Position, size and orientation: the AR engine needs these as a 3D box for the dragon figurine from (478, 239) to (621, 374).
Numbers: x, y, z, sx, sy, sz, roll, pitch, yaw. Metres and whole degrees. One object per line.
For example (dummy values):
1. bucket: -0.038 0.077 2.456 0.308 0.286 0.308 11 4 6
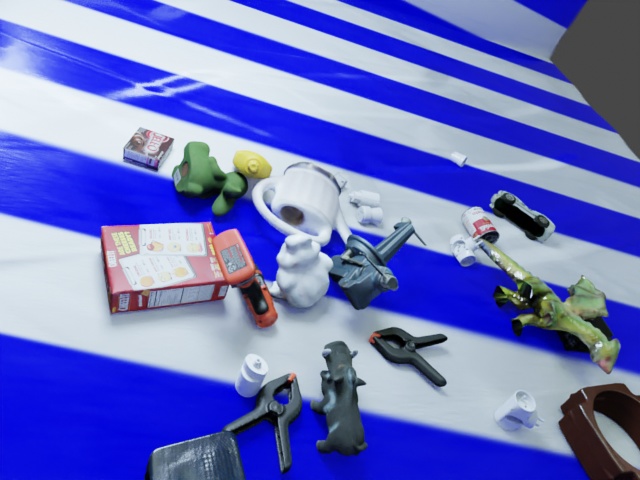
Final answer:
1. dragon figurine: 0.566 0.134 1.245 0.243 0.119 0.420 0 45 -15

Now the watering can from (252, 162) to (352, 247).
1. watering can: 0.004 -0.062 1.237 0.346 0.102 0.230 27 45 -12

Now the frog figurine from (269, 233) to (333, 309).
1. frog figurine: -0.030 0.057 1.040 0.138 0.156 0.125 -13 54 -36
